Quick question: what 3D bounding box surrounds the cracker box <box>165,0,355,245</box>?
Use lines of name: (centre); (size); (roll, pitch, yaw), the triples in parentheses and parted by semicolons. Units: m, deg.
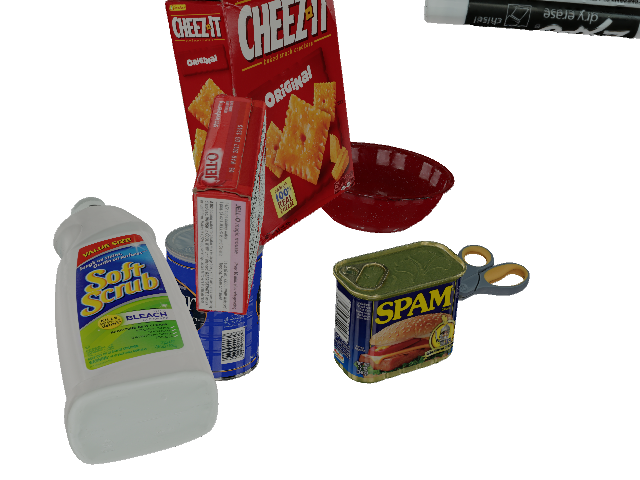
cracker box: (-0.045, -0.124, 0.955); (0.072, 0.214, 0.163); (7, 25, 33)

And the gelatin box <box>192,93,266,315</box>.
gelatin box: (-0.046, -0.018, 0.546); (0.030, 0.073, 0.089); (5, -44, 1)

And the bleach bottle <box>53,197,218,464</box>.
bleach bottle: (-0.153, 0.046, 0.773); (0.102, 0.068, 0.251); (-11, 37, -18)

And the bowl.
bowl: (0.055, -0.050, 1.108); (0.162, 0.055, 0.162); (6, 23, -3)

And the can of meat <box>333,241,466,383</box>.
can of meat: (0.060, 0.056, 0.836); (0.102, 0.084, 0.057); (-13, 33, -25)

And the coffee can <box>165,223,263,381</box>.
coffee can: (-0.114, 0.064, 1.136); (0.103, 0.140, 0.103); (3, 22, -1)

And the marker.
marker: (0.100, -0.087, 0.402); (0.121, 0.020, 0.020); (5, 0, 2)

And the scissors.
scissors: (0.154, 0.046, 1.227); (0.201, 0.016, 0.096); (-10, 40, -33)
